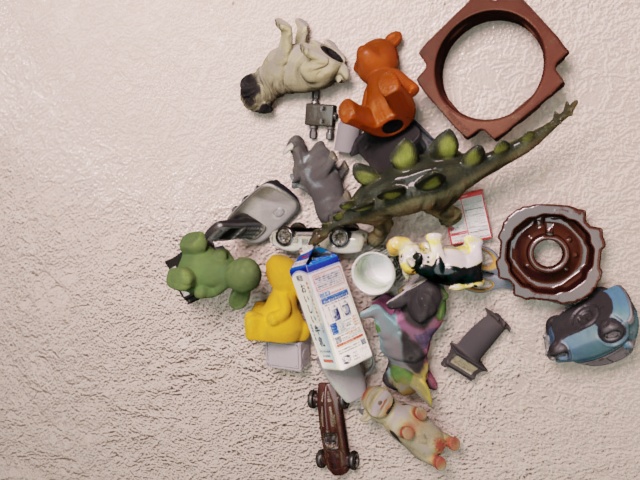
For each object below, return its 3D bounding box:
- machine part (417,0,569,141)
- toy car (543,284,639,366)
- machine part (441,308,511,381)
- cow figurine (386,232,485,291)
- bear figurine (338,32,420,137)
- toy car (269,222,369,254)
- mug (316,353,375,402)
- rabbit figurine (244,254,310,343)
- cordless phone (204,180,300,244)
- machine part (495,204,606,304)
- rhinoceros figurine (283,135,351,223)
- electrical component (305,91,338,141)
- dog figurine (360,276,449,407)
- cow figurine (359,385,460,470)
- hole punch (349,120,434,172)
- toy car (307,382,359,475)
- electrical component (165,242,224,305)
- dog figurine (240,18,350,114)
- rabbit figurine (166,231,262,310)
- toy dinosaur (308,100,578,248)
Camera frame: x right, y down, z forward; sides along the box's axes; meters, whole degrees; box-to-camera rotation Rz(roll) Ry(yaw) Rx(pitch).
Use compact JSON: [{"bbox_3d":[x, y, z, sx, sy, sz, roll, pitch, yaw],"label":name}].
[{"bbox_3d":[0.281,-0.281,0.886,0.201,0.087,0.201,-42,84,23],"label":"machine part"},{"bbox_3d":[0.458,0.158,0.887,0.103,0.109,0.161,40,122,-11],"label":"toy car"},{"bbox_3d":[0.290,0.192,0.985,0.084,0.039,0.138,30,107,-5],"label":"machine part"},{"bbox_3d":[0.199,0.041,0.932,0.167,0.068,0.098,2,66,4],"label":"cow figurine"},{"bbox_3d":[0.096,-0.277,0.910,0.120,0.132,0.196,-24,64,31],"label":"bear figurine"},{"bbox_3d":[-0.002,-0.003,1.056,0.202,0.073,0.056,1,100,22],"label":"toy car"},{"bbox_3d":[0.061,0.264,1.085,0.109,0.081,0.107,-24,93,-14],"label":"mug"},{"bbox_3d":[-0.072,0.117,1.084,0.163,0.122,0.173,4,93,17],"label":"rabbit figurine"},{"bbox_3d":[-0.137,-0.052,1.043,0.146,0.184,0.089,-40,79,23],"label":"cordless phone"},{"bbox_3d":[0.385,0.021,0.907,0.180,0.056,0.179,1,94,19],"label":"machine part"},{"bbox_3d":[-0.001,-0.119,1.030,0.112,0.073,0.190,-30,77,20],"label":"rhinoceros figurine"},{"bbox_3d":[0.004,-0.241,1.039,0.063,0.021,0.094,7,101,20],"label":"electrical component"},{"bbox_3d":[0.183,0.193,1.004,0.192,0.108,0.219,-27,93,21],"label":"dog figurine"},{"bbox_3d":[0.158,0.348,1.034,0.195,0.085,0.127,42,158,-12],"label":"cow figurine"},{"bbox_3d":[0.140,-0.171,0.972,0.142,0.092,0.116,-48,52,23],"label":"hole punch"},{"bbox_3d":[0.026,0.399,1.132,0.089,0.053,0.202,-4,99,25],"label":"toy car"},{"bbox_3d":[-0.258,0.066,1.182,0.134,0.058,0.115,-25,92,24],"label":"electrical component"},{"bbox_3d":[-0.052,-0.296,1.020,0.172,0.121,0.190,47,125,17],"label":"dog figurine"},{"bbox_3d":[-0.187,0.075,1.051,0.170,0.158,0.121,5,58,27],"label":"rabbit figurine"},{"bbox_3d":[0.178,-0.092,0.875,0.472,0.198,0.105,-25,67,17],"label":"toy dinosaur"}]
